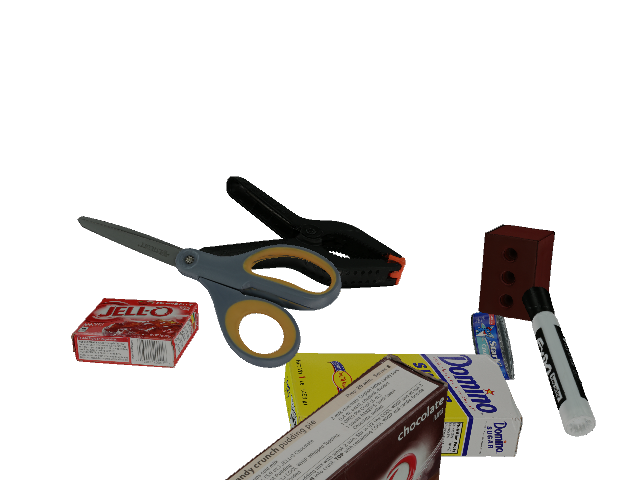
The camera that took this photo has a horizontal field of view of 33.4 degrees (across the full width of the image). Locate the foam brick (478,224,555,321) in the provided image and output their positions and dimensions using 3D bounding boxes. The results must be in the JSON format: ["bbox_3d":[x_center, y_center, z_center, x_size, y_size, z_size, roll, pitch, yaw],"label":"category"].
[{"bbox_3d":[0.181,0.029,0.983,0.053,0.078,0.051,9,15,28],"label":"foam brick"}]

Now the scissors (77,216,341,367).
[{"bbox_3d":[-0.086,0.034,0.732,0.202,0.096,0.016,5,-27,13],"label":"scissors"}]

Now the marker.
[{"bbox_3d":[0.149,0.072,0.677,0.020,0.020,0.121,0,39,-5],"label":"marker"}]

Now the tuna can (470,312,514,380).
[{"bbox_3d":[0.203,0.124,1.257,0.034,0.086,0.086,-12,-3,14],"label":"tuna can"}]

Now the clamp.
[{"bbox_3d":[-0.021,0.009,1.076,0.210,0.036,0.164,19,34,5],"label":"clamp"}]

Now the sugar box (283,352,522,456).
[{"bbox_3d":[0.063,0.130,0.852,0.176,0.048,0.093,-1,28,-8],"label":"sugar box"}]

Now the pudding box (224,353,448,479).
[{"bbox_3d":[0.007,0.115,0.467,0.039,0.090,0.113,26,43,31],"label":"pudding box"}]

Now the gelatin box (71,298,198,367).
[{"bbox_3d":[-0.156,0.077,0.907,0.089,0.030,0.073,3,21,10],"label":"gelatin box"}]
